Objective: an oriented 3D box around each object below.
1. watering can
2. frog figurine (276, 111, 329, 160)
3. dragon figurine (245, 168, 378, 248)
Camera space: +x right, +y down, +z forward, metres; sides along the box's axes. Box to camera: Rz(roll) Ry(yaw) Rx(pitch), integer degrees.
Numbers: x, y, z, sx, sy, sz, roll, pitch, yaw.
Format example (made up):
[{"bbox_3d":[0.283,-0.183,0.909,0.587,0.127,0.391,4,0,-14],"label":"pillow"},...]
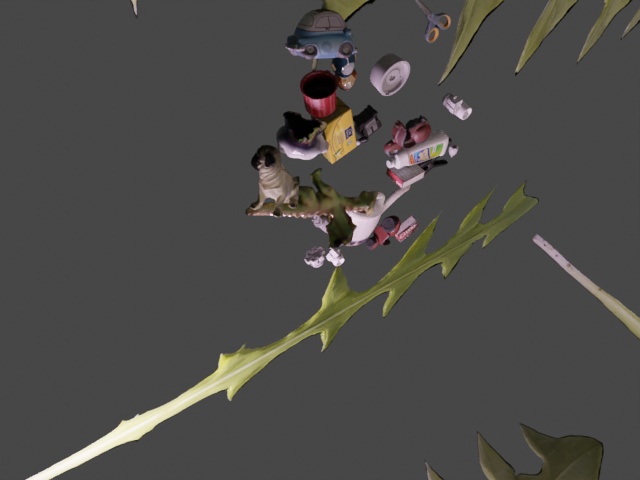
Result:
[{"bbox_3d":[0.186,-0.096,1.902,0.351,0.105,0.219,-21,147,-36],"label":"watering can"},{"bbox_3d":[-0.045,-0.251,1.364,0.137,0.125,0.156,-2,156,-2],"label":"frog figurine"},{"bbox_3d":[0.005,-0.078,1.549,0.415,0.246,0.119,-28,154,-29],"label":"dragon figurine"}]
